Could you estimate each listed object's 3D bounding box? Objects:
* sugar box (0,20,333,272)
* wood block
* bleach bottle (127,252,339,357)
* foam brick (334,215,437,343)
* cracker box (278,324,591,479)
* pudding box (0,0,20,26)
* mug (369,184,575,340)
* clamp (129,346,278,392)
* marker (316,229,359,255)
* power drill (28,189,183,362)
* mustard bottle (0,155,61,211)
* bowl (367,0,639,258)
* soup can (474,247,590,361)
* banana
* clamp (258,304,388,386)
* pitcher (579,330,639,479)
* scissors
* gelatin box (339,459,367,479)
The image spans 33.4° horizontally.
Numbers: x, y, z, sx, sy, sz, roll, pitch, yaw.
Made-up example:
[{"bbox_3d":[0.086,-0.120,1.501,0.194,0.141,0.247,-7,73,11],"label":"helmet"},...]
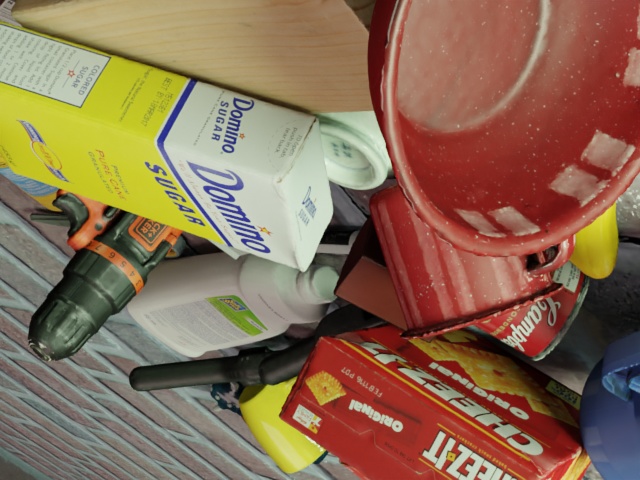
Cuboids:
[{"bbox_3d":[-0.084,-0.045,0.529,0.176,0.048,0.093,20,157,16],"label":"sugar box"},{"bbox_3d":[-0.037,-0.118,0.499,0.207,0.090,0.090,3,147,43],"label":"wood block"},{"bbox_3d":[-0.066,0.052,0.921,0.102,0.068,0.251,38,152,-28],"label":"bleach bottle"},{"bbox_3d":[0.057,0.023,0.720,0.078,0.053,0.051,28,139,-6],"label":"foam brick"},{"bbox_3d":[0.096,0.121,0.731,0.164,0.072,0.213,30,-168,23],"label":"cracker box"},{"bbox_3d":[-0.163,-0.128,0.656,0.089,0.039,0.114,23,159,-27],"label":"pudding box"},{"bbox_3d":[0.084,-0.001,0.575,0.117,0.093,0.081,-20,88,47],"label":"mug"},{"bbox_3d":[-0.074,0.124,1.035,0.164,0.036,0.210,-3,173,-40],"label":"clamp"},{"bbox_3d":[-0.005,0.001,0.802,0.121,0.020,0.020,3,147,44],"label":"marker"},{"bbox_3d":[-0.186,-0.035,0.738,0.187,0.184,0.057,45,151,-16],"label":"power drill"},{"bbox_3d":[-0.229,-0.076,0.831,0.096,0.058,0.191,-9,138,46],"label":"mustard bottle"},{"bbox_3d":[0.073,-0.077,0.410,0.055,0.162,0.162,32,168,49],"label":"bowl"},{"bbox_3d":[0.106,0.021,0.664,0.102,0.068,0.069,29,157,-3],"label":"soup can"},{"bbox_3d":[0.150,-0.029,0.545,0.069,0.037,0.198,35,159,7],"label":"banana"},{"bbox_3d":[0.017,0.082,0.869,0.120,0.039,0.172,-15,159,-17],"label":"clamp"},{"bbox_3d":[0.238,0.089,0.592,0.149,0.144,0.243,58,159,4],"label":"pitcher"},{"bbox_3d":[-0.212,-0.025,0.974,0.202,0.016,0.096,14,152,27],"label":"scissors"},{"bbox_3d":[0.066,0.198,1.046,0.073,0.089,0.030,41,153,-29],"label":"gelatin box"}]
